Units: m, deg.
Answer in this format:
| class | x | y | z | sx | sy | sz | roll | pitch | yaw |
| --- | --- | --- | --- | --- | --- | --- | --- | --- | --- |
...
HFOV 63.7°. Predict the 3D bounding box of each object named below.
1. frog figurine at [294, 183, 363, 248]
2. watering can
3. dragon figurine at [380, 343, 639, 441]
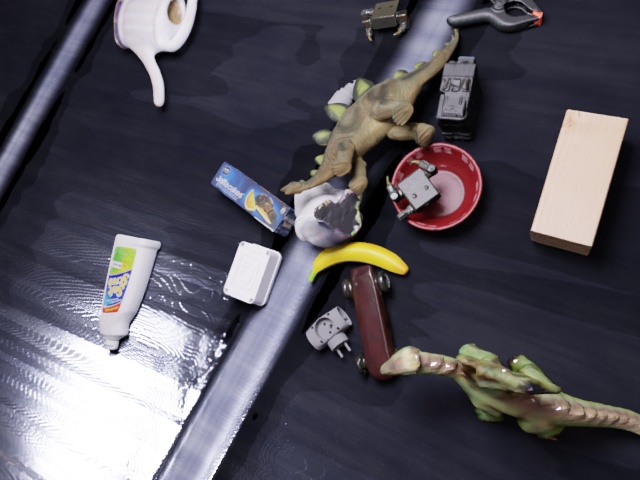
| class | x | y | z | sx | sy | sz | roll | pitch | yaw |
| --- | --- | --- | --- | --- | --- | --- | --- | --- | --- |
| frog figurine | 0.003 | -0.050 | 0.995 | 0.139 | 0.121 | 0.160 | -47 | 26 | -20 |
| watering can | -0.418 | -0.503 | 1.273 | 0.225 | 0.103 | 0.349 | 12 | 83 | 26 |
| dragon figurine | 0.290 | 0.220 | 0.730 | 0.411 | 0.240 | 0.123 | 8 | 78 | 26 |
